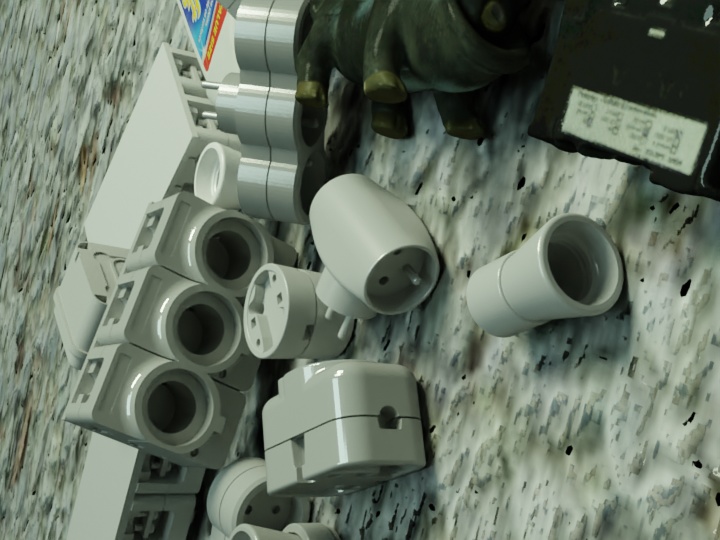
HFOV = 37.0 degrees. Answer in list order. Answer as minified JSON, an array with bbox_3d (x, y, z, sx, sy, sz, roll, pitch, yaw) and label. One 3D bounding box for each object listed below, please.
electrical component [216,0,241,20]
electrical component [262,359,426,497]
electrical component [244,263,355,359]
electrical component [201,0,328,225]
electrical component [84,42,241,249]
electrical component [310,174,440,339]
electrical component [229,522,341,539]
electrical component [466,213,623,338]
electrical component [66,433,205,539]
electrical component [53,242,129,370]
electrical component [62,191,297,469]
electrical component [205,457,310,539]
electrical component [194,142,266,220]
[{"bbox_3d":[-0.046,-0.200,0.669,0.062,0.061,0.096,-30,19,54],"label":"electrical component"},{"bbox_3d":[-0.011,0.084,0.577,0.095,0.054,0.059,-33,57,51],"label":"electrical component"},{"bbox_3d":[-0.035,0.026,0.633,0.055,0.047,0.055,-18,69,55],"label":"electrical component"},{"bbox_3d":[-0.062,-0.098,0.642,0.074,0.052,0.138,10,115,18],"label":"electrical component"},{"bbox_3d":[-0.143,-0.059,0.809,0.186,0.060,0.105,-56,40,35],"label":"electrical component"},{"bbox_3d":[0.000,0.000,0.586,0.077,0.043,0.079,54,128,48],"label":"electrical component"},{"bbox_3d":[-0.043,0.166,0.608,0.045,0.055,0.045,-17,69,55],"label":"electrical component"},{"bbox_3d":[0.076,0.006,0.468,0.065,0.044,0.044,-31,58,57],"label":"electrical component"},{"bbox_3d":[-0.161,0.165,0.790,0.089,0.062,0.150,39,116,54],"label":"electrical component"},{"bbox_3d":[-0.150,0.031,0.753,0.057,0.113,0.078,-62,37,24],"label":"electrical component"},{"bbox_3d":[-0.108,0.038,0.669,0.062,0.089,0.150,-11,56,56],"label":"electrical component"},{"bbox_3d":[-0.077,0.183,0.662,0.074,0.052,0.138,14,96,58],"label":"electrical component"},{"bbox_3d":[-0.075,-0.057,0.706,0.045,0.055,0.045,-17,69,55],"label":"electrical component"}]
